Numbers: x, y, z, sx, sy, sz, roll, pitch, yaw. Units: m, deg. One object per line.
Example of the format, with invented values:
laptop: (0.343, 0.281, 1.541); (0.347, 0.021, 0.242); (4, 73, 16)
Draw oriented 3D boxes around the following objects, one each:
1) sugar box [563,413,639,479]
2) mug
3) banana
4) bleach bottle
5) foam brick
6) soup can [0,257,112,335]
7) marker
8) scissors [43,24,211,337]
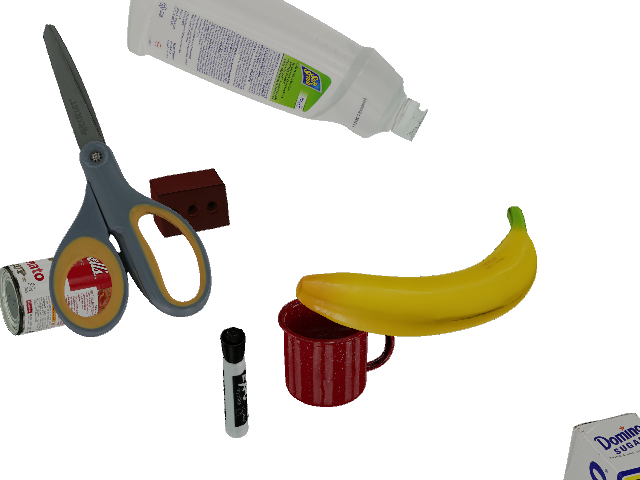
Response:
sugar box: (0.176, 0.170, 0.502); (0.048, 0.093, 0.176); (-9, 28, -21)
mug: (0.017, 0.108, 1.056); (0.117, 0.081, 0.093); (-8, 27, -15)
banana: (0.077, 0.030, 0.689); (0.197, 0.037, 0.070); (-16, 49, -35)
bleach bottle: (-0.033, -0.146, 0.873); (0.251, 0.068, 0.103); (27, -32, 3)
foam brick: (-0.147, -0.043, 1.195); (0.078, 0.053, 0.051); (-12, 29, -14)
soup can: (-0.250, 0.049, 1.023); (0.102, 0.068, 0.069); (-11, 6, -31)
marker: (-0.066, 0.111, 0.829); (0.020, 0.121, 0.020); (1, 44, -1)
scissors: (-0.138, -0.029, 0.603); (0.096, 0.202, 0.016); (-35, -17, -13)
